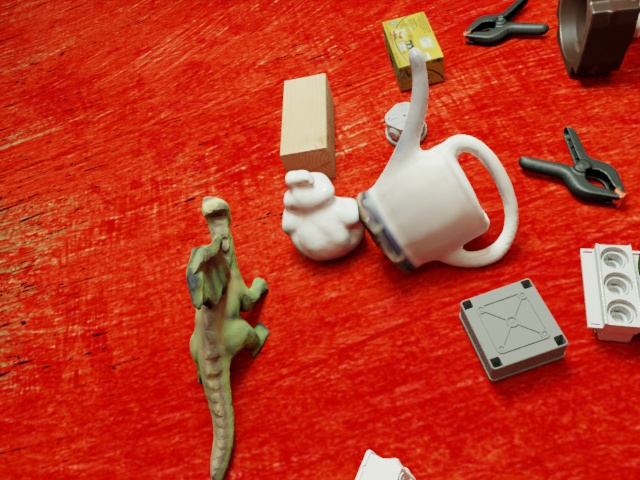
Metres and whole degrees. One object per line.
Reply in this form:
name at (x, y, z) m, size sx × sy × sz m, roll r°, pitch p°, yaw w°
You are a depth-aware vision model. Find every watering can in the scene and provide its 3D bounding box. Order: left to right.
watering can at (0.153, -0.088, 0.779) m, size 0.223 × 0.344 × 0.105 m, roll -31°, pitch 14°, yaw 13°

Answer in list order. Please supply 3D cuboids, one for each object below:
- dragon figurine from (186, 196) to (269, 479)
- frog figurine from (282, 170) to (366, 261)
dragon figurine at (-0.156, 0.108, 0.740) m, size 0.122 × 0.237 × 0.420 m, roll -8°, pitch 52°, yaw 4°
frog figurine at (0.003, -0.043, 0.847) m, size 0.137 × 0.156 × 0.125 m, roll 1°, pitch 58°, yaw 16°
